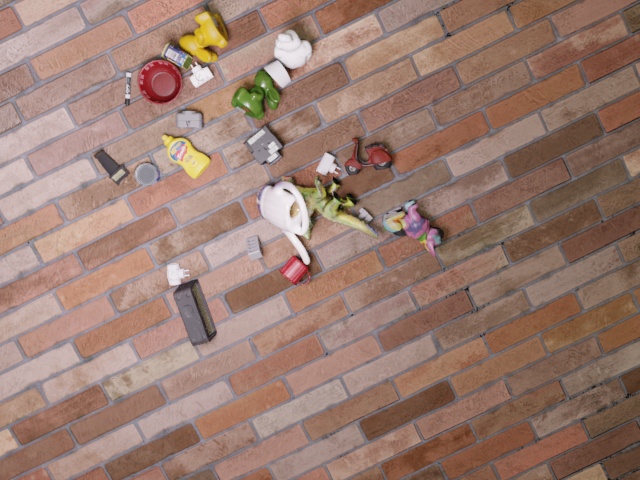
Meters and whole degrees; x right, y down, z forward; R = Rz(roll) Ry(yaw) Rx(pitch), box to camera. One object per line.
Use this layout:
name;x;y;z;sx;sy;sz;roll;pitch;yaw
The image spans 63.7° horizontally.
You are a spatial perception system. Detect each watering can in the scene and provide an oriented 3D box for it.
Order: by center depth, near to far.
watering can;-0.126;-0.073;1.889;0.105;0.226;0.339;-36;137;-35

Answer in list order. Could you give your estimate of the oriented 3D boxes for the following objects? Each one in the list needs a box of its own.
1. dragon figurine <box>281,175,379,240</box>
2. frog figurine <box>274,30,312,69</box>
dragon figurine;0.006;-0.097;1.932;0.239;0.124;0.410;-40;91;25
frog figurine;-0.096;-0.681;1.838;0.137;0.160;0.122;1;99;-1
